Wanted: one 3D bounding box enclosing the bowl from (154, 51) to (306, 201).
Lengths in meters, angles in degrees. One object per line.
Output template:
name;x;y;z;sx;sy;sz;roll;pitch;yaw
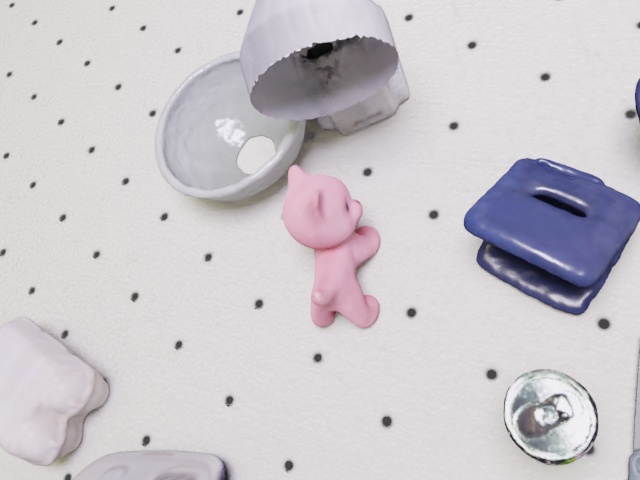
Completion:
bowl;-0.081;-0.106;0.589;0.167;0.075;0.167;-8;66;19

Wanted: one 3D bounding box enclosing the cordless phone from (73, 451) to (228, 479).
cordless phone;-0.169;0.205;0.431;0.147;0.185;0.094;-9;66;19

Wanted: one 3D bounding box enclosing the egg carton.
egg carton;-0.287;0.148;0.571;0.149;0.070;0.107;24;79;29

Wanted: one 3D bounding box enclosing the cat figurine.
cat figurine;0.004;0.002;0.484;0.067;0.118;0.128;-8;66;20

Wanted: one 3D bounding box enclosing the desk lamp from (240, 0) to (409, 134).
desk lamp;0.002;-0.181;0.506;0.117;0.214;0.203;-19;63;14

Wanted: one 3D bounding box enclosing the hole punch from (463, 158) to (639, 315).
hole punch;0.175;-0.014;0.436;0.108;0.091;0.101;30;82;30

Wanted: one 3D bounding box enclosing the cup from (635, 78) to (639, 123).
cup;0.281;-0.099;0.426;0.091;0.095;0.118;0;69;22
